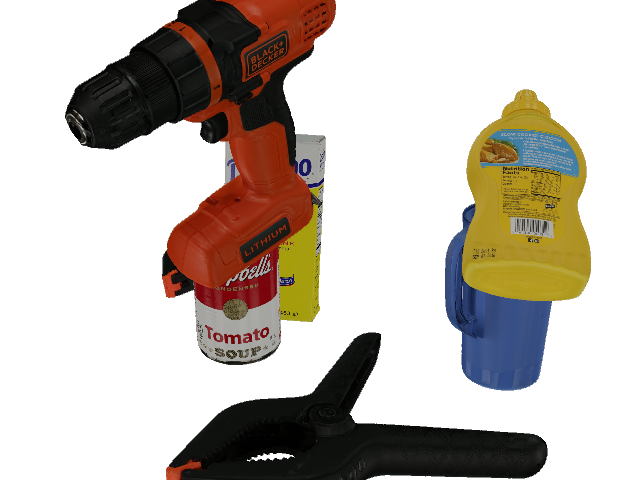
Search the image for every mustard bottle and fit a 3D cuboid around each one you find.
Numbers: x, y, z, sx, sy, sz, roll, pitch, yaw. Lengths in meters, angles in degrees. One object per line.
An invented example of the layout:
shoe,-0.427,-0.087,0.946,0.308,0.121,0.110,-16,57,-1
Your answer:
mustard bottle,0.166,-0.046,0.865,0.096,0.191,0.058,6,-33,3

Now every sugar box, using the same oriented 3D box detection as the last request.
sugar box,-0.045,-0.014,1.023,0.093,0.176,0.048,3,15,8

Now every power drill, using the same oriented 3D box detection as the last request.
power drill,-0.065,-0.058,0.657,0.184,0.188,0.057,-34,57,-28

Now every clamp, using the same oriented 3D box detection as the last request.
clamp,-0.116,0.008,1.218,0.120,0.039,0.171,-2,34,25
clamp,0.002,0.109,0.620,0.209,0.036,0.165,-9,24,-28

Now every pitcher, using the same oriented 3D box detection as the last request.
pitcher,0.242,0.076,1.431,0.149,0.243,0.145,4,21,9

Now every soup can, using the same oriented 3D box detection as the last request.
soup can,-0.065,0.036,0.821,0.068,0.102,0.068,0,28,0
